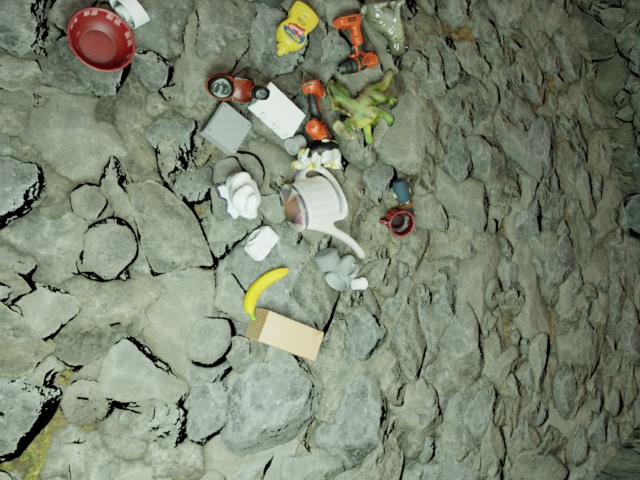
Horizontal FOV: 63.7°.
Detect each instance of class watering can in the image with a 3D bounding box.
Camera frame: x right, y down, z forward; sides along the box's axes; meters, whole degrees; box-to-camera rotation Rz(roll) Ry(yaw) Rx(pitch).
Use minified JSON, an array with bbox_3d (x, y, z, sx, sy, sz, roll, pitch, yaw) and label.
[{"bbox_3d":[0.005,-0.081,1.603,0.226,0.102,0.350,-17,78,-35],"label":"watering can"}]

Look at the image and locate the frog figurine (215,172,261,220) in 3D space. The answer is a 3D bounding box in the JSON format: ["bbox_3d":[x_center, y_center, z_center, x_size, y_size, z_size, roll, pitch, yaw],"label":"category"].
[{"bbox_3d":[-0.208,-0.125,1.445,0.123,0.159,0.137,-11,94,-36],"label":"frog figurine"}]

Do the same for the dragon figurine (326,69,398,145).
[{"bbox_3d":[0.134,-0.482,1.751,0.241,0.120,0.419,26,56,-25],"label":"dragon figurine"}]
